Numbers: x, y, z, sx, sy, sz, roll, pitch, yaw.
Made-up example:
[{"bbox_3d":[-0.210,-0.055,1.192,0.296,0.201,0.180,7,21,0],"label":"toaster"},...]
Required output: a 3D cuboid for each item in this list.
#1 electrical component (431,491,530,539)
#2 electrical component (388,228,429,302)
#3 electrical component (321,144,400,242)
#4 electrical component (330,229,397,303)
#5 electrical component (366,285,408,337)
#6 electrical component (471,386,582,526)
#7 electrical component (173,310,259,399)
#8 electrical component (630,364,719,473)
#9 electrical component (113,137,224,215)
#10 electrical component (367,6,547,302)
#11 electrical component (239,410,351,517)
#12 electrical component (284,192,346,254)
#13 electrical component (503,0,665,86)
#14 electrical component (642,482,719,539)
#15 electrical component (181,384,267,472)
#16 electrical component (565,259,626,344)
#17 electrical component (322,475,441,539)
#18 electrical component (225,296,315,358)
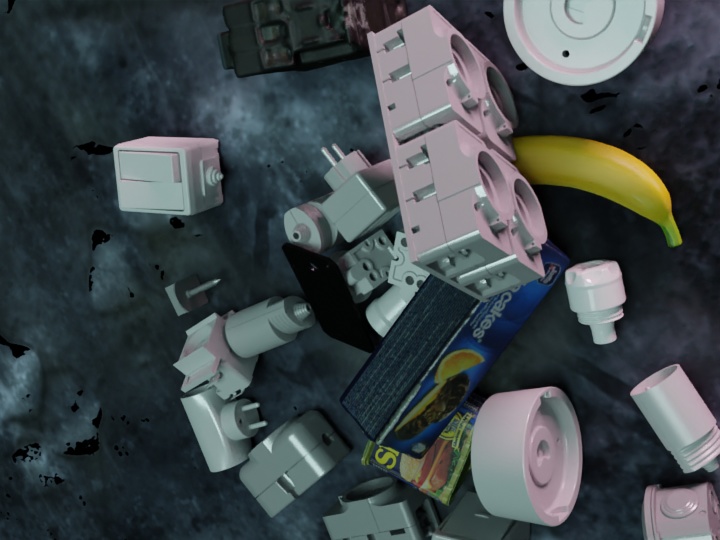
[{"bbox_3d":[0.100,0.233,0.900,0.062,0.096,0.061,7,107,25],"label":"electrical component"},{"bbox_3d":[0.054,-0.012,0.875,0.048,0.055,0.066,18,112,22],"label":"electrical component"},{"bbox_3d":[-0.003,-0.072,0.882,0.047,0.066,0.076,-41,84,30],"label":"electrical component"},{"bbox_3d":[0.000,0.000,0.906,0.048,0.066,0.055,56,141,-1],"label":"electrical component"},{"bbox_3d":[0.034,0.031,0.909,0.040,0.040,0.046,48,115,8],"label":"electrical component"},{"bbox_3d":[0.128,0.147,0.858,0.060,0.108,0.108,-5,102,35],"label":"electrical component"},{"bbox_3d":[-0.130,0.081,0.989,0.042,0.081,0.064,-32,118,32],"label":"electrical component"},{"bbox_3d":[0.247,0.117,0.821,0.043,0.043,0.081,-34,88,31],"label":"electrical component"},{"bbox_3d":[-0.169,-0.084,0.967,0.096,0.061,0.061,5,107,26],"label":"electrical component"},{"bbox_3d":[0.073,-0.084,0.770,0.060,0.105,0.186,-23,62,27],"label":"electrical component"},{"bbox_3d":[-0.063,0.175,0.993,0.059,0.054,0.095,50,120,6],"label":"electrical component"},{"bbox_3d":[-0.034,-0.037,0.899,0.043,0.081,0.043,8,108,25],"label":"electrical component"},{"bbox_3d":[0.163,-0.188,0.764,0.108,0.060,0.108,8,108,26],"label":"electrical component"},{"bbox_3d":[0.250,0.202,0.825,0.051,0.080,0.080,-14,98,25],"label":"electrical component"},{"bbox_3d":[-0.122,0.144,1.019,0.079,0.044,0.077,-19,96,30],"label":"electrical component"},{"bbox_3d":[0.183,0.025,0.827,0.043,0.043,0.062,-7,103,29],"label":"electrical component"},{"bbox_3d":[0.018,0.221,0.966,0.089,0.050,0.055,-18,96,30],"label":"electrical component"},{"bbox_3d":[-0.077,0.047,0.968,0.081,0.043,0.043,-23,93,31],"label":"electrical component"}]
